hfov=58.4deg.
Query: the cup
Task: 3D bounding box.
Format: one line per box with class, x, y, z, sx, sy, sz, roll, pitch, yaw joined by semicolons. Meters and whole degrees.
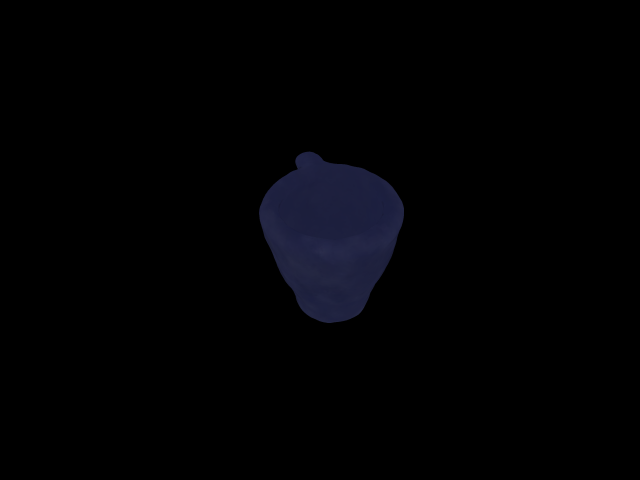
cup;0.004;0.001;0.400;0.092;0.095;0.117;-11;43;-12
